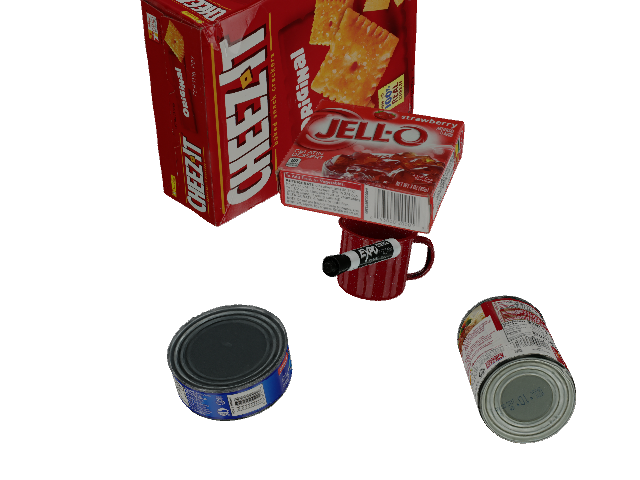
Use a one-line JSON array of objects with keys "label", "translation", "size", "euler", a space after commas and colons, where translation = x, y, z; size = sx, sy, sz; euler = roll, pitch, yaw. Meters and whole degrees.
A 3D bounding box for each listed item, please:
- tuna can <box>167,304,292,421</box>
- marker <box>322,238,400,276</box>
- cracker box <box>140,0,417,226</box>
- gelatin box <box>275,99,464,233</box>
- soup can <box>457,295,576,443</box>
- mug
[{"label": "tuna can", "translation": [-0.063, 0.086, 0.757], "size": [0.086, 0.034, 0.086], "euler": [-6, 39, 4]}, {"label": "marker", "translation": [0.037, 0.015, 0.972], "size": [0.020, 0.020, 0.120], "euler": [0, 8, 32]}, {"label": "cracker box", "translation": [-0.020, -0.130, 0.785], "size": [0.213, 0.164, 0.072], "euler": [-32, 48, -33]}, {"label": "gelatin box", "translation": [0.029, -0.044, 0.599], "size": [0.089, 0.030, 0.073], "euler": [12, 42, 16]}, {"label": "soup can", "translation": [0.137, 0.089, 0.755], "size": [0.068, 0.068, 0.102], "euler": [0, 20, -1]}, {"label": "mug", "translation": [0.075, 0.018, 1.251], "size": [0.117, 0.081, 0.093], "euler": [3, 25, -8]}]
